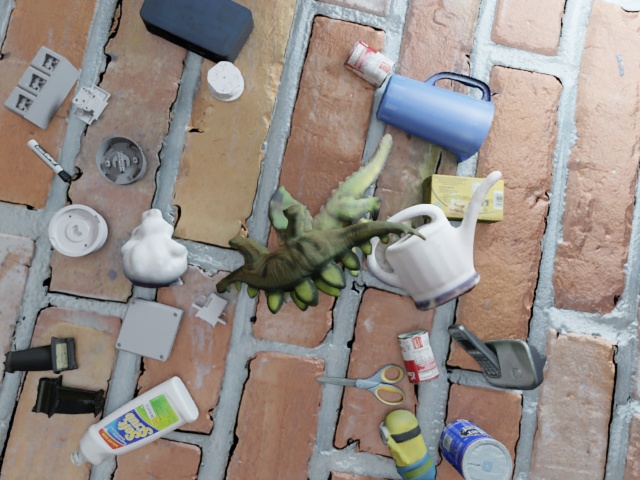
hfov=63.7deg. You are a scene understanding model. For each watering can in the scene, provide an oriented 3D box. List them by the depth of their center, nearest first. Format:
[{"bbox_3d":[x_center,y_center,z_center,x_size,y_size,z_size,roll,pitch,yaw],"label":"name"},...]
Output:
[{"bbox_3d":[0.266,0.016,1.101,0.344,0.105,0.224,-29,94,21],"label":"watering can"}]

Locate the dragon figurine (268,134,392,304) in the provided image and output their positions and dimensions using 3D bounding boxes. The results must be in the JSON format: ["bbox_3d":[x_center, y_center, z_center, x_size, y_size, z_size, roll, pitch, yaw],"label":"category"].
[{"bbox_3d":[0.003,-0.057,1.127,0.243,0.121,0.413,13,82,4],"label":"dragon figurine"}]

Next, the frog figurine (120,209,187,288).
[{"bbox_3d":[-0.344,0.017,1.075,0.137,0.123,0.159,5,96,14],"label":"frog figurine"}]
